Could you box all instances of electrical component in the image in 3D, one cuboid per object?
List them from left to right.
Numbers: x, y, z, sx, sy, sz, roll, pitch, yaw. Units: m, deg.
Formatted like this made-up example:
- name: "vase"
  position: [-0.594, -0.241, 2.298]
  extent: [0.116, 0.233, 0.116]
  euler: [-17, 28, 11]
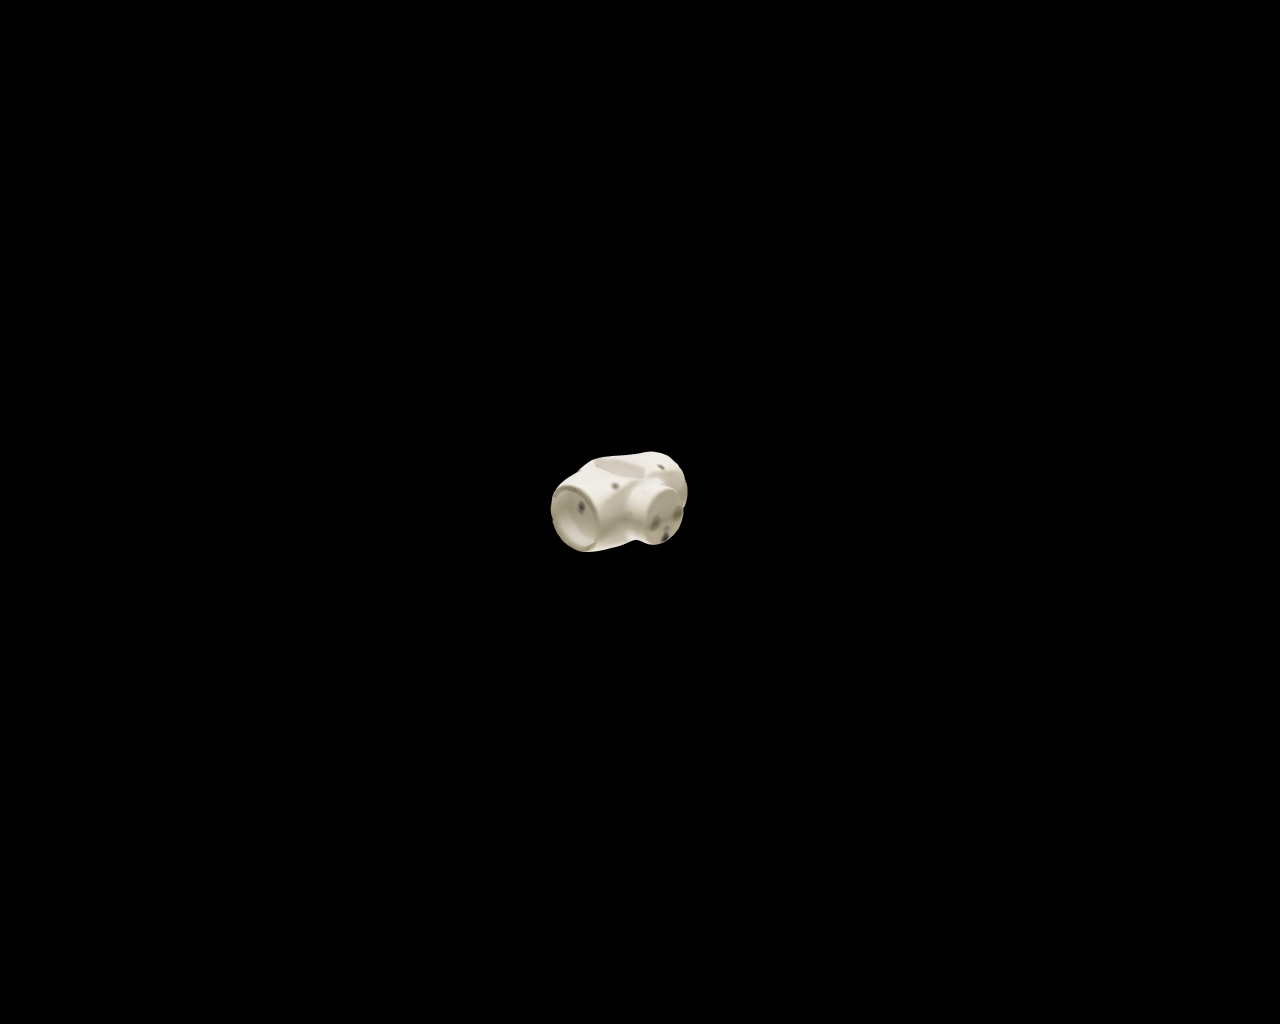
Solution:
- name: "electrical component"
  position: [0.001, -0.003, 0.650]
  extent: [0.079, 0.043, 0.077]
  euler: [22, 32, 40]
